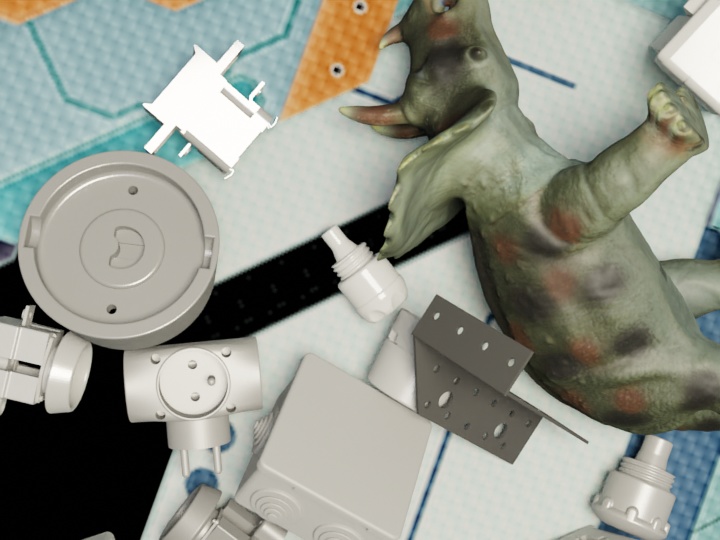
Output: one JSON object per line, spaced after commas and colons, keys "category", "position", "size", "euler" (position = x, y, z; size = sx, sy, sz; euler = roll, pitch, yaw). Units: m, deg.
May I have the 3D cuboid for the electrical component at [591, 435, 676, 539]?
{"category": "electrical component", "position": [0.176, 0.134, 0.671], "size": [0.048, 0.048, 0.062], "euler": [25, 82, -8]}

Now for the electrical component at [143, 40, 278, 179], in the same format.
{"category": "electrical component", "position": [-0.087, -0.091, 0.627], "size": [0.064, 0.042, 0.081], "euler": [41, 87, -9]}

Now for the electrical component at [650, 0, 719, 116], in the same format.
{"category": "electrical component", "position": [0.215, -0.134, 0.644], "size": [0.061, 0.096, 0.061], "euler": [43, 106, 4]}

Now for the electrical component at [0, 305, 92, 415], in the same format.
{"category": "electrical component", "position": [-0.187, 0.055, 0.618], "size": [0.055, 0.048, 0.066], "euler": [13, 90, 0]}

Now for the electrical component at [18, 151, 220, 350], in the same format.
{"category": "electrical component", "position": [-0.132, -0.006, 0.610], "size": [0.108, 0.060, 0.108], "euler": [1, 73, -4]}

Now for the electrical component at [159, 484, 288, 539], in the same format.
{"category": "electrical component", "position": [-0.084, 0.159, 0.633], "size": [0.055, 0.048, 0.066], "euler": [39, 108, -6]}

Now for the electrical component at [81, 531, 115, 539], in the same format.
{"category": "electrical component", "position": [-0.173, 0.208, 0.622], "size": [0.100, 0.048, 0.099], "euler": [-17, 94, -7]}

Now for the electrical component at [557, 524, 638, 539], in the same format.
{"category": "electrical component", "position": [0.142, 0.244, 0.648], "size": [0.089, 0.062, 0.150], "euler": [-17, 94, -25]}

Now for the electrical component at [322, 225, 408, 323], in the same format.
{"category": "electrical component", "position": [0.000, 0.000, 0.646], "size": [0.035, 0.035, 0.061], "euler": [-39, 94, -5]}

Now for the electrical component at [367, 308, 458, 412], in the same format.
{"category": "electrical component", "position": [0.037, 0.057, 0.644], "size": [0.055, 0.055, 0.047], "euler": [30, 91, -8]}

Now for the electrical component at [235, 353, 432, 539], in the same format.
{"category": "electrical component", "position": [-0.015, 0.110, 0.620], "size": [0.100, 0.099, 0.048], "euler": [31, 132, -8]}

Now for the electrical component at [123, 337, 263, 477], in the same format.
{"category": "electrical component", "position": [-0.096, 0.082, 0.631], "size": [0.077, 0.044, 0.079], "euler": [-5, 93, -8]}
